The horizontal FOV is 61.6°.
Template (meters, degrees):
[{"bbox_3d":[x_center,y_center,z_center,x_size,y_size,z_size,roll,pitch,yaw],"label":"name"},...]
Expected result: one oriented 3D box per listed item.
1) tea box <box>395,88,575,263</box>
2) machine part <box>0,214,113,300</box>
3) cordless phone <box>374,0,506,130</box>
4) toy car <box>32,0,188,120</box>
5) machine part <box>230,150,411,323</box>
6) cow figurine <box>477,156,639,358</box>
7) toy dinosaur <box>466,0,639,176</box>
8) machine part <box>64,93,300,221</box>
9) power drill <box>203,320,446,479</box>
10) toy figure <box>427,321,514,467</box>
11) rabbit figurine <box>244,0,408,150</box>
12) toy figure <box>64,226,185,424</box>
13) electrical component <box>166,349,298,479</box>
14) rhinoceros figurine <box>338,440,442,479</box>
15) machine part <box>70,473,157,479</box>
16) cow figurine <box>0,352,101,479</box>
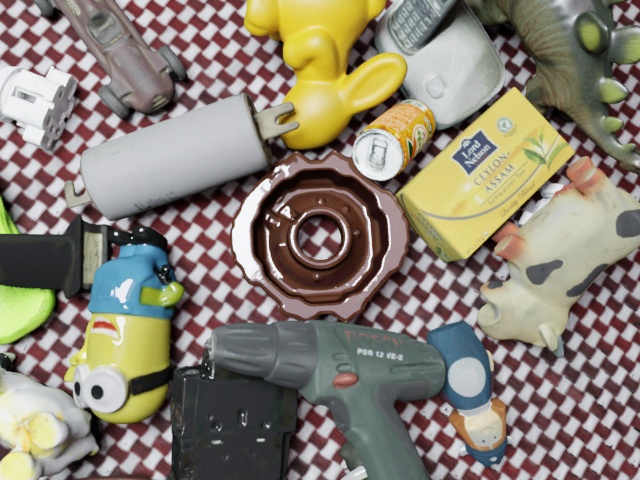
[{"bbox_3d":[0.170,-0.066,0.573,0.169,0.068,0.098,-44,90,-8],"label":"tea box"},{"bbox_3d":[-0.261,0.016,0.504,0.139,0.039,0.084,0,88,-46],"label":"machine part"},{"bbox_3d":[0.137,-0.205,0.528,0.089,0.184,0.146,-30,87,-13],"label":"cordless phone"},{"bbox_3d":[-0.225,-0.220,0.559,0.089,0.053,0.202,-35,89,-5],"label":"toy car"},{"bbox_3d":[-0.001,-0.002,0.553,0.179,0.056,0.179,1,83,-5],"label":"machine part"},{"bbox_3d":[0.237,0.029,0.540,0.127,0.085,0.195,43,111,1],"label":"cow figurine"},{"bbox_3d":[0.217,-0.263,0.537,0.105,0.198,0.471,-33,89,-12],"label":"toy dinosaur"},{"bbox_3d":[-0.136,-0.079,0.522,0.243,0.079,0.079,-19,85,3],"label":"machine part"},{"bbox_3d":[0.023,0.164,0.460,0.232,0.086,0.207,5,45,-30],"label":"power drill"},{"bbox_3d":[0.154,0.162,0.551,0.064,0.058,0.154,-21,87,30],"label":"toy figure"},{"bbox_3d":[0.005,-0.178,0.556,0.162,0.122,0.173,6,102,-2],"label":"rabbit figurine"},{"bbox_3d":[-0.177,0.081,0.512,0.089,0.082,0.180,16,72,-34],"label":"toy figure"},{"bbox_3d":[-0.082,0.164,0.509,0.115,0.058,0.134,5,84,-25],"label":"electrical component"},{"bbox_3d":[0.080,0.278,0.524,0.112,0.073,0.190,-23,88,2],"label":"rhinoceros figurine"},{"bbox_3d":[-0.152,0.262,0.414,0.201,0.202,0.087,17,83,-49],"label":"machine part"},{"bbox_3d":[-0.282,0.150,0.495,0.167,0.098,0.068,29,85,17],"label":"cow figurine"}]
